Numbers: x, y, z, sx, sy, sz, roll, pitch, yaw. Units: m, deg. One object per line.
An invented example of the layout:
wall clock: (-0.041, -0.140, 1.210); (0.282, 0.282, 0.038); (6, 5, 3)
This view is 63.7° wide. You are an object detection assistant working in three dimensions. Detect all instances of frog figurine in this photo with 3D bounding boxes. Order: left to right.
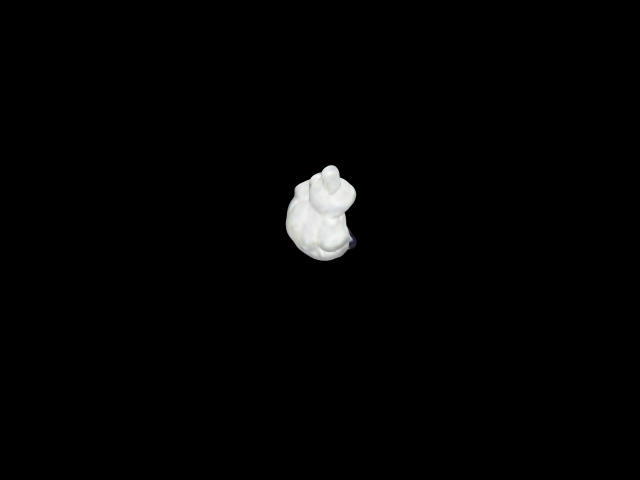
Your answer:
frog figurine: (0.003, -0.043, 0.850); (0.123, 0.139, 0.157); (-17, -21, -6)
